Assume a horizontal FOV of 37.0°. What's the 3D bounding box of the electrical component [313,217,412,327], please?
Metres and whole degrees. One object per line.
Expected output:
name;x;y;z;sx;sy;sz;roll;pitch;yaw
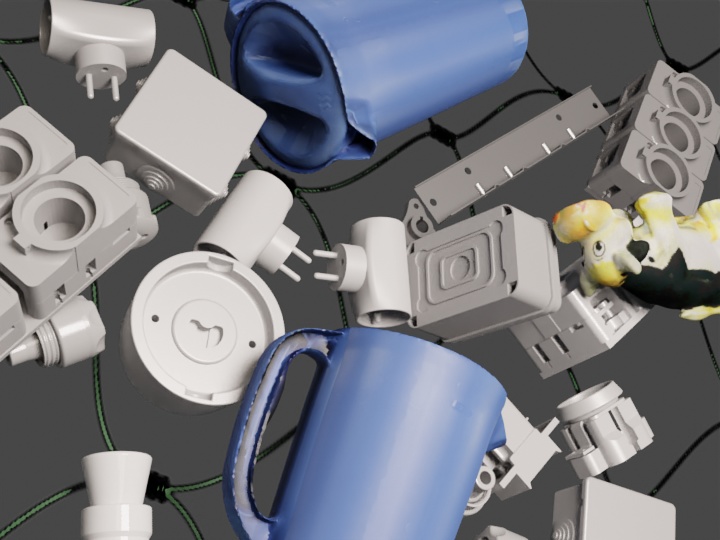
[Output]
electrical component;0.000;0.000;0.834;0.079;0.043;0.077;7;66;-25

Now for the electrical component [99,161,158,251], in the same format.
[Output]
electrical component;-0.171;-0.047;0.761;0.048;0.048;0.062;-3;64;-30

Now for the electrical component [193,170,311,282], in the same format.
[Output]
electrical component;-0.072;-0.022;0.804;0.079;0.043;0.077;37;56;-10

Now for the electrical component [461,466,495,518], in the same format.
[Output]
electrical component;0.076;0.160;0.794;0.043;0.062;0.043;12;64;-24

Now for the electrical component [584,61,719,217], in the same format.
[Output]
electrical component;0.288;-0.117;1.032;0.089;0.062;0.150;35;57;-11

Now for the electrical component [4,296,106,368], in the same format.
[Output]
electrical component;-0.202;0.044;0.704;0.062;0.043;0.043;-21;80;-32

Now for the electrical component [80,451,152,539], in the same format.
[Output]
electrical component;-0.155;0.147;0.684;0.045;0.045;0.055;6;67;-27

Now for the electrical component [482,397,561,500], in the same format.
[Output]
electrical component;0.113;0.137;0.837;0.063;0.042;0.081;49;54;0

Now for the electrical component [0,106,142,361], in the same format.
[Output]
electrical component;-0.240;-0.008;0.665;0.105;0.060;0.186;39;62;11

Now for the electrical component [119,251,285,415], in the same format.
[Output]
electrical component;-0.113;0.048;0.740;0.108;0.060;0.108;11;64;-24

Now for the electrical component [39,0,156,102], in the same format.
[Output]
electrical component;-0.194;-0.161;0.798;0.077;0.043;0.079;1;68;-28

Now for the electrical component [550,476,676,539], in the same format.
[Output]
electrical component;0.196;0.219;0.842;0.100;0.048;0.099;21;60;-20

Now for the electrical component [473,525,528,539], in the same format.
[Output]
electrical component;0.115;0.219;0.801;0.062;0.043;0.043;26;59;-18

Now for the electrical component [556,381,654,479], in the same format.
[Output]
electrical component;0.196;0.127;0.878;0.078;0.058;0.057;-24;84;-34

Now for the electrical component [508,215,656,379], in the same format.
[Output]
electrical component;0.206;0.016;0.911;0.150;0.089;0.061;-35;88;-35

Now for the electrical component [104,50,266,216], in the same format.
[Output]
electrical component;-0.131;-0.100;0.802;0.100;0.048;0.099;33;57;-13

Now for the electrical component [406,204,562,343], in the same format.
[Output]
electrical component;0.095;0.006;0.838;0.057;0.113;0.078;21;59;-41
